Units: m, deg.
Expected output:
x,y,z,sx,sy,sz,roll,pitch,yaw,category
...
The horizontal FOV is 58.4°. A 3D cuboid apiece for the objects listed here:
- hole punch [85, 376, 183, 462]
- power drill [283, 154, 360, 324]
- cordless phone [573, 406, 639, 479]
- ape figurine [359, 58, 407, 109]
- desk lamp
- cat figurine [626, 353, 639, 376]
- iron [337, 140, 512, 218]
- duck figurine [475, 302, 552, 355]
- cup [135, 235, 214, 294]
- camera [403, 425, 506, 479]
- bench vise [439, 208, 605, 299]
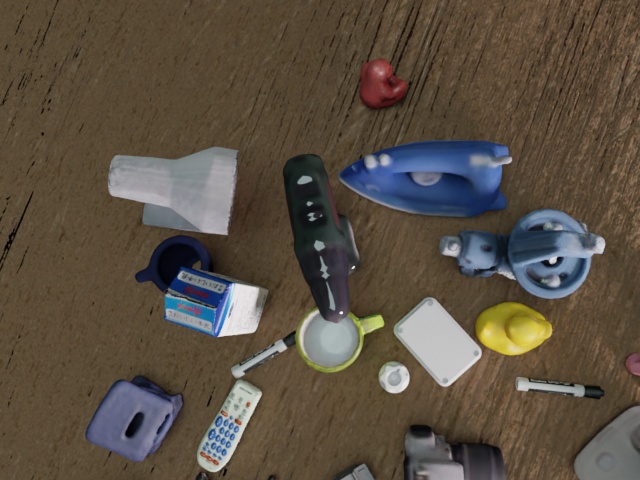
x,y,z,sx,sy,sz,roll,pitch,yaw,category
-0.277,0.268,0.862,0.101,0.091,0.109,29,87,10,hole punch
0.007,0.003,0.801,0.075,0.208,0.229,-16,81,5,power drill
0.418,0.293,0.724,0.147,0.185,0.094,-45,79,0,cordless phone
0.092,-0.248,0.882,0.076,0.092,0.078,-37,80,1,ape figurine
-0.197,-0.068,0.833,0.203,0.213,0.118,6,83,8,desk lamp
0.494,0.157,0.767,0.128,0.118,0.067,-40,79,1,cat figurine
0.147,-0.102,0.831,0.258,0.141,0.119,2,83,7,iron
0.277,0.126,0.814,0.104,0.086,0.077,0,83,7,duck figurine
-0.213,0.047,0.880,0.117,0.095,0.092,-16,81,5,cup
0.184,0.336,0.791,0.136,0.101,0.143,-2,82,7,camera
0.272,0.024,0.759,0.207,0.220,0.121,-13,81,5,bench vise
